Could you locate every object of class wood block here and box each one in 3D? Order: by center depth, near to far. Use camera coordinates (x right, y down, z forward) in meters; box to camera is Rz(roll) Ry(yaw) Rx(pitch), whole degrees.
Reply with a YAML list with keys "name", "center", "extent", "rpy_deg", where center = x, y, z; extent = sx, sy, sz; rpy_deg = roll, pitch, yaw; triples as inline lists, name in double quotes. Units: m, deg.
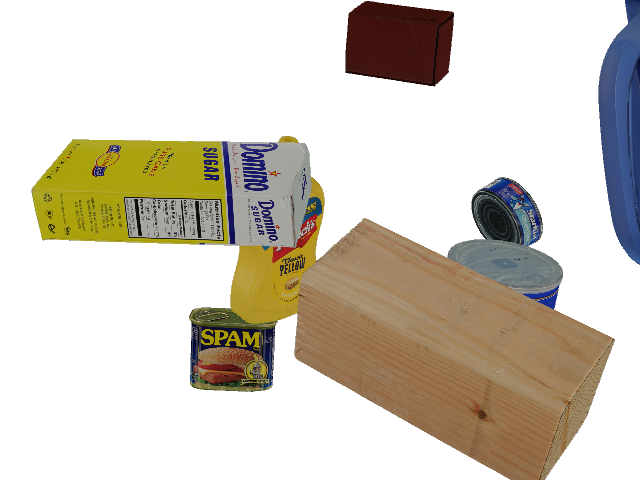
- name: "wood block"
  center: [0.091, 0.079, 0.776]
  extent: [0.206, 0.091, 0.090]
  rpy_deg: [27, 45, 23]

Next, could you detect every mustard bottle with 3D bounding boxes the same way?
- name: "mustard bottle"
  center: [-0.040, -0.014, 1.068]
  extent: [0.096, 0.192, 0.058]
  rpy_deg: [-18, 37, -36]

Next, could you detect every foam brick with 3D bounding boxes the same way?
- name: "foam brick"
  center: [0.064, -0.162, 0.873]
  extent: [0.078, 0.051, 0.053]
  rpy_deg: [12, 26, 17]

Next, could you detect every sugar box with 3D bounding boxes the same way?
- name: "sugar box"
  center: [-0.098, -0.035, 0.737]
  extent: [0.176, 0.048, 0.093]
  rpy_deg: [-1, 28, 7]

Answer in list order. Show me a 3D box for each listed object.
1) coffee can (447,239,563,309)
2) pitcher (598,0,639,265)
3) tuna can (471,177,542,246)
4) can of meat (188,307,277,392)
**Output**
- name: "coffee can"
  center: [0.157, 0.083, 0.974]
  extent: [0.103, 0.140, 0.103]
  rpy_deg: [6, 23, -3]
- name: "pitcher"
  center: [0.239, -0.033, 0.611]
  extent: [0.149, 0.243, 0.145]
  rpy_deg: [-3, 22, 15]
- name: "tuna can"
  center: [0.212, -0.027, 1.221]
  extent: [0.033, 0.086, 0.086]
  rpy_deg: [-30, 12, -22]
- name: "can of meat"
  center: [-0.102, 0.127, 1.238]
  extent: [0.102, 0.084, 0.057]
  rpy_deg: [3, 13, 0]
